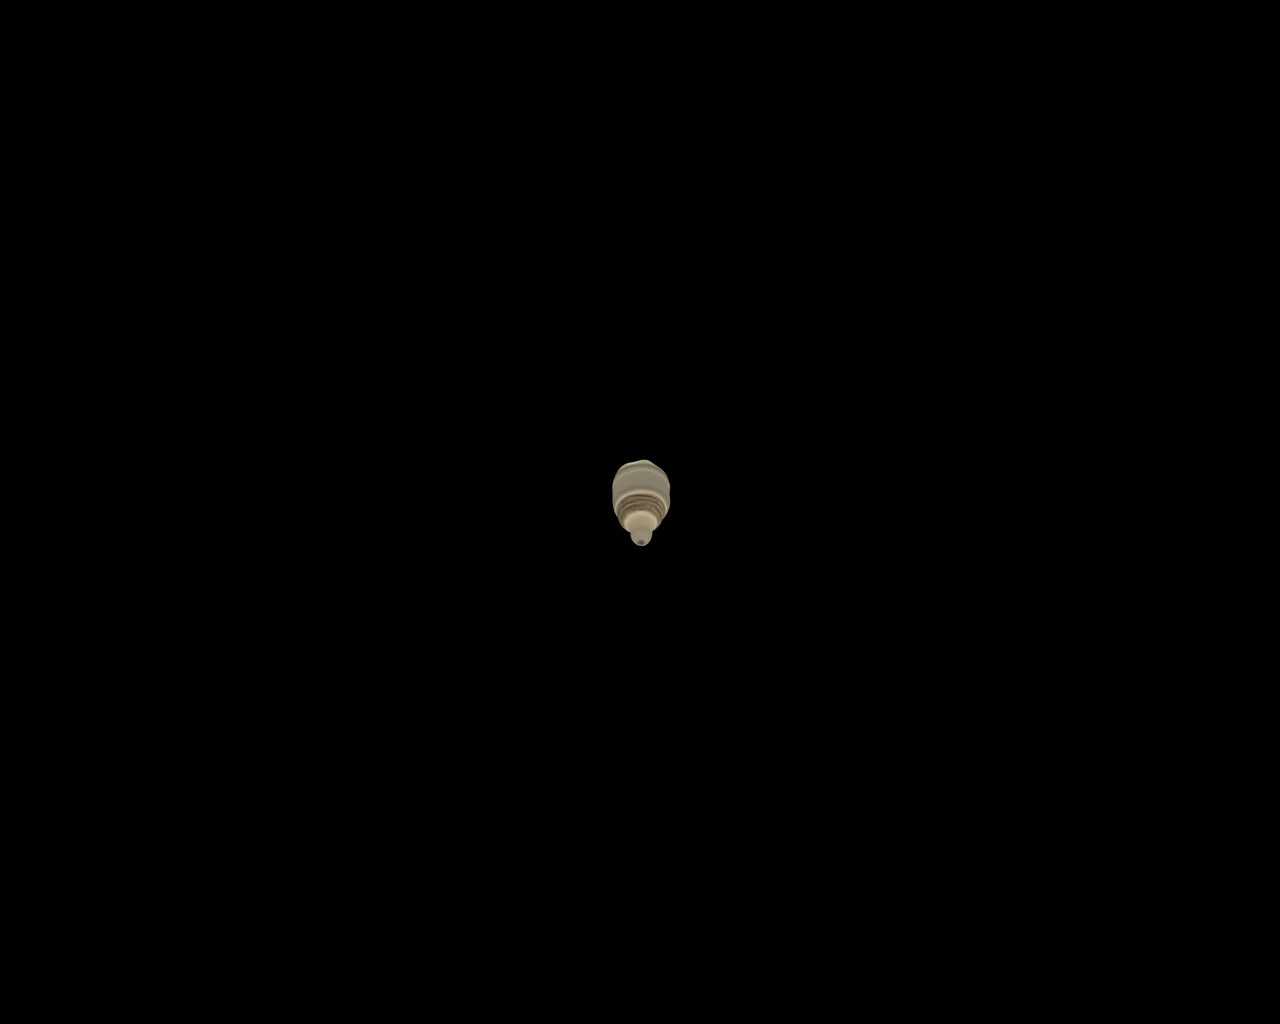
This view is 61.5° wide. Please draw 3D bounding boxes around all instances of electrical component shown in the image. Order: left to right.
[{"bbox_3d":[0.001,-0.003,0.650,0.035,0.035,0.061,0,43,0],"label":"electrical component"}]
